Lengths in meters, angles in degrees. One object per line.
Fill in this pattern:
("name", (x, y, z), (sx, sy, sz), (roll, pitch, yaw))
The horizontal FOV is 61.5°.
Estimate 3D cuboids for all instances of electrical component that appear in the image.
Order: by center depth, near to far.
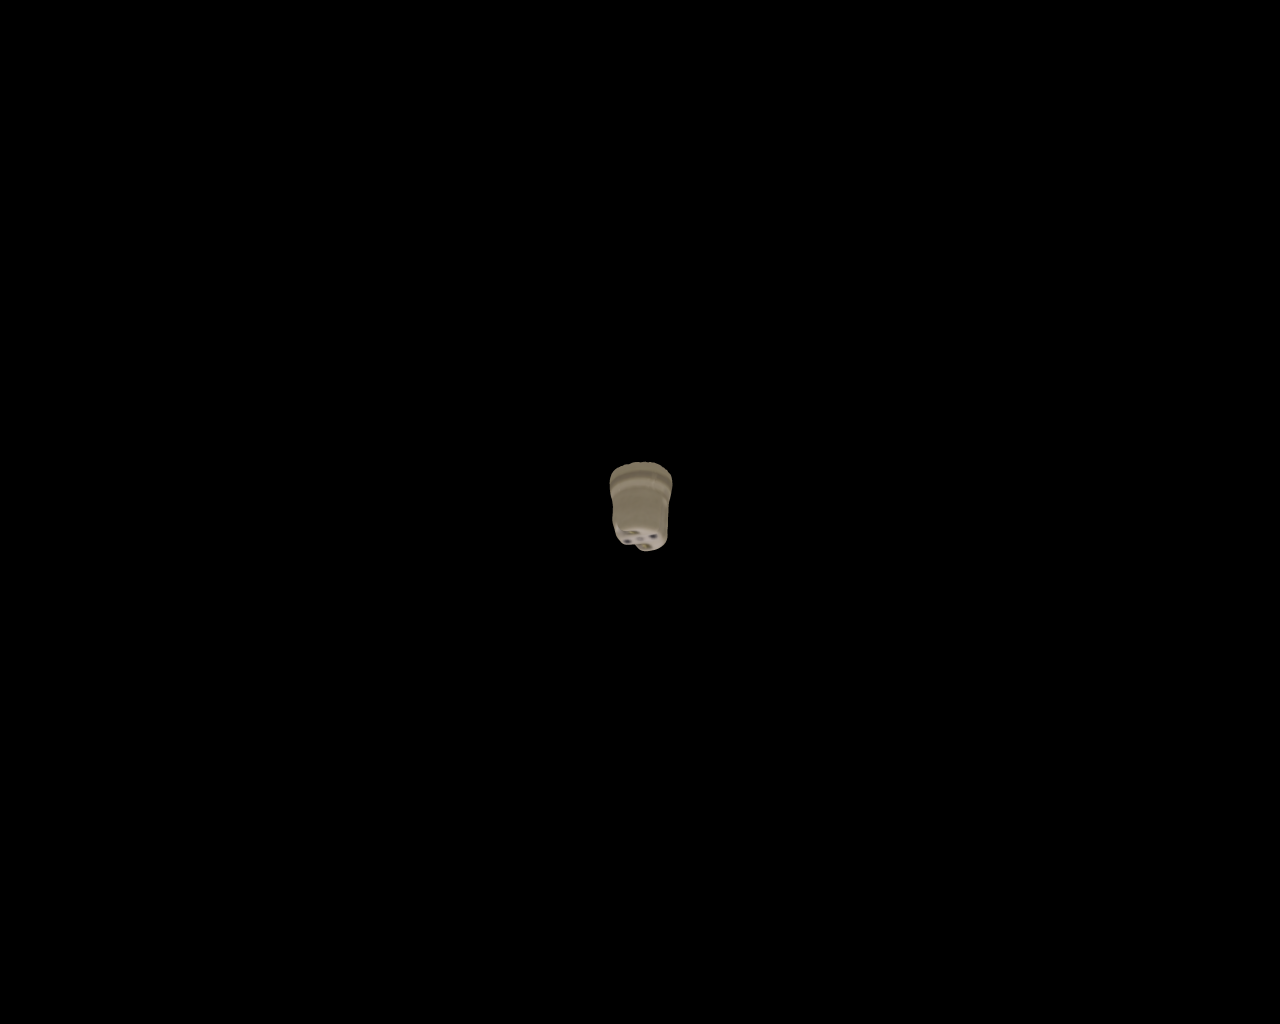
("electrical component", (0.001, -0.003, 0.650), (0.040, 0.046, 0.040), (0, -31, 0))
